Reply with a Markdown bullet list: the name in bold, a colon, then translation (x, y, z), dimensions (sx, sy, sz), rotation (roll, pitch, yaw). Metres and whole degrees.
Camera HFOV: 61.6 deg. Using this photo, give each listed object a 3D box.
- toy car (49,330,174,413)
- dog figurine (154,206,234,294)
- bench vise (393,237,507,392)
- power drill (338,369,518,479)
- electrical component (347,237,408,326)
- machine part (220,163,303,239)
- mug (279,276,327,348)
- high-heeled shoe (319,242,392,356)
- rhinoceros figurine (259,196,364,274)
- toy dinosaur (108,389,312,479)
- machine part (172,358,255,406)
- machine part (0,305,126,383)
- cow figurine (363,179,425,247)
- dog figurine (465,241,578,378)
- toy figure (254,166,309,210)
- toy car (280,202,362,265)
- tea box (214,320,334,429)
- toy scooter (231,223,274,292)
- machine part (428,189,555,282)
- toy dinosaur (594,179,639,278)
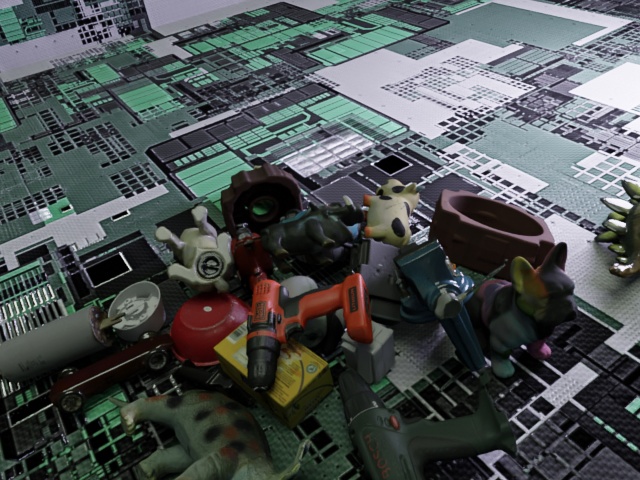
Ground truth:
- **toy car**: translation (-0.335, 0.213, 0.877), dimensions (0.202, 0.053, 0.089), rotation (-24, 21, -21)
- **dog figurine**: translation (-0.215, 0.044, 1.008), dimensions (0.121, 0.190, 0.172), rotation (-21, 73, -9)
- **bench vise**: translation (0.185, 0.102, 0.778), dimensions (0.129, 0.240, 0.224), rotation (-31, 15, -8)
- **power drill**: translation (0.140, 0.242, 0.721), dimensions (0.207, 0.085, 0.232), rotation (-15, 42, 0)
- **electrical component**: translation (0.105, 0.072, 0.890), dimensions (0.115, 0.058, 0.134), rotation (13, 63, -15)
- **machine part**: translation (-0.119, -0.069, 1.100), dimensions (0.179, 0.179, 0.056), rotation (-16, 36, -10)
- **mug**: translation (-0.038, 0.132, 0.893), dimensions (0.109, 0.080, 0.107), rotation (-50, 37, 19)
- **high-heeled shoe**: translation (0.081, 0.105, 0.952), dimensions (0.145, 0.086, 0.249), rotation (22, 59, -14)
- **rhinoceros figurine**: translation (-0.010, -0.013, 0.950), dimensions (0.190, 0.073, 0.112), rotation (-18, 54, -6)
- **toy dinosaur**: translation (-0.144, 0.275, 0.727), dimensions (0.192, 0.131, 0.405), rotation (-13, 28, -33)
- **machine part**: translation (-0.169, 0.219, 0.833), dimensions (0.139, 0.084, 0.039), rotation (8, 63, 37)
- **machine part**: translation (-0.442, 0.175, 0.901), dimensions (0.243, 0.079, 0.079), rotation (-21, 40, 0)
- **cow figurine**: translation (0.150, -0.055, 1.097), dimensions (0.127, 0.085, 0.195), rotation (3, 44, 3)
- **dog figurine**: translation (0.293, 0.084, 0.799), dimensions (0.108, 0.219, 0.192), rotation (-14, 40, -13)
- **toy figure**: translation (-0.109, -0.111, 1.218), dimensions (0.089, 0.082, 0.180), rotation (-31, 46, -28)
- **toy car**: translation (-0.002, -0.003, 1.042), dimensions (0.162, 0.109, 0.103), rotation (-2, 39, 9)
- **tea box**: translation (-0.073, 0.198, 0.836), dimensions (0.098, 0.068, 0.170), rotation (-38, 48, -27)
- **toy scooter**: translation (-0.131, 0.027, 1.008), dimensions (0.075, 0.135, 0.184), rotation (-18, 39, -10)
- **machine part**: translation (0.299, -0.009, 0.959), dimensions (0.201, 0.087, 0.201), rotation (17, 25, 7)
- **toy dinosaur**: translation (0.642, -0.048, 0.994), dimensions (0.471, 0.104, 0.199), rotation (-28, 39, -29)
